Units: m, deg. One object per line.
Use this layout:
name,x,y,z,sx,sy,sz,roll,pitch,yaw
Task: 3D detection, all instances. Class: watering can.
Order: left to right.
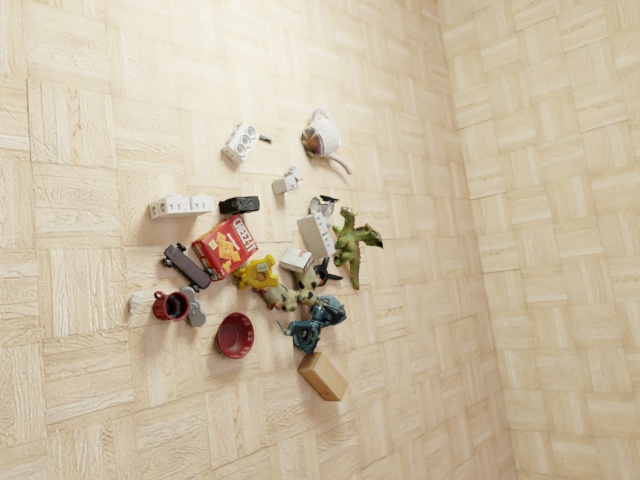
watering can,0.035,-0.435,2.379,0.228,0.103,0.345,-35,104,-46

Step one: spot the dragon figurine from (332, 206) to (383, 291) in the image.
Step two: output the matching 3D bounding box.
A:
dragon figurine,0.172,0.030,2.307,0.124,0.240,0.407,-43,110,-50

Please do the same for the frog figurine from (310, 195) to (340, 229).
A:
frog figurine,0.007,-0.115,2.285,0.139,0.123,0.157,-31,141,-59
